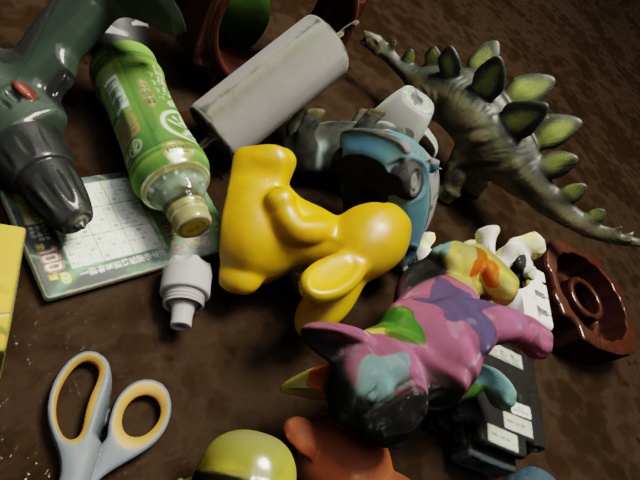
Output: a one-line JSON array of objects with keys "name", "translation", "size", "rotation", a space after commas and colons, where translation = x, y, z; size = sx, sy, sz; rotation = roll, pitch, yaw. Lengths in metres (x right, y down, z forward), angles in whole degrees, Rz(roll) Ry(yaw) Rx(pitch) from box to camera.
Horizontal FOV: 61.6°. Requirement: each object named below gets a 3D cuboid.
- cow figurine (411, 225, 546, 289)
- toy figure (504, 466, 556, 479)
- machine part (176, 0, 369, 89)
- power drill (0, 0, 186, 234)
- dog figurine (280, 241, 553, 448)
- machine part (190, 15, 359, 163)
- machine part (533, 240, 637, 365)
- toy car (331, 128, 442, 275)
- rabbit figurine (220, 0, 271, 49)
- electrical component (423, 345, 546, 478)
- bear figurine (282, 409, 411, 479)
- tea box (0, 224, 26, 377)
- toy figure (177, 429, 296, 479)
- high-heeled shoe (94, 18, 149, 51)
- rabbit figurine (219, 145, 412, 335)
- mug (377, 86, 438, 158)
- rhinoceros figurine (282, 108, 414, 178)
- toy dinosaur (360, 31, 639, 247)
[{"name": "cow figurine", "translation": [0.190, 0.037, 0.626], "size": [0.167, 0.068, 0.098], "rotation": [-6, 63, -4]}, {"name": "toy figure", "translation": [0.169, 0.269, 0.484], "size": [0.064, 0.057, 0.154], "rotation": [21, 34, 36]}, {"name": "machine part", "translation": [-0.054, -0.268, 0.627], "size": [0.201, 0.201, 0.087], "rotation": [-6, 54, -37]}, {"name": "power drill", "translation": [-0.213, -0.143, 0.461], "size": [0.232, 0.086, 0.207], "rotation": [40, 87, 14]}, {"name": "dog figurine", "translation": [0.072, 0.079, 0.459], "size": [0.219, 0.108, 0.192], "rotation": [3, 42, -23]}, {"name": "machine part", "translation": [-0.054, -0.165, 0.586], "size": [0.243, 0.079, 0.079], "rotation": [-43, 85, -10]}, {"name": "machine part", "translation": [0.356, 0.087, 0.745], "size": [0.179, 0.056, 0.179], "rotation": [18, 50, -23]}, {"name": "toy car", "translation": [0.083, -0.049, 0.583], "size": [0.103, 0.161, 0.109], "rotation": [-27, 32, -34]}, {"name": "rabbit figurine", "translation": [-0.108, -0.345, 0.707], "size": [0.121, 0.159, 0.170], "rotation": [-24, 88, -53]}, {"name": "electrical component", "translation": [0.168, 0.168, 0.556], "size": [0.115, 0.058, 0.134], "rotation": [26, 47, -12]}, {"name": "bear figurine", "translation": [0.045, 0.223, 0.408], "size": [0.196, 0.120, 0.132], "rotation": [26, 86, 19]}, {"name": "tea box", "translation": [-0.289, 0.034, 0.340], "size": [0.169, 0.068, 0.098], "rotation": [8, 55, -29]}, {"name": "toy figure", "translation": [-0.058, 0.216, 0.345], "size": [0.082, 0.089, 0.180], "rotation": [32, 43, -21]}, {"name": "high-heeled shoe", "translation": [-0.229, -0.315, 0.587], "size": [0.086, 0.145, 0.249], "rotation": [-15, 66, -39]}, {"name": "rabbit figurine", "translation": [-0.001, -0.001, 0.491], "size": [0.173, 0.121, 0.162], "rotation": [5, 51, -2]}, {"name": "mug", "translation": [0.109, -0.141, 0.712], "size": [0.109, 0.107, 0.081], "rotation": [37, 46, -2]}, {"name": "rhinoceros figurine", "translation": [0.047, -0.102, 0.643], "size": [0.190, 0.112, 0.073], "rotation": [5, 10, -17]}, {"name": "toy dinosaur", "translation": [0.231, -0.135, 0.728], "size": [0.471, 0.198, 0.105], "rotation": [46, 48, 6]}]
